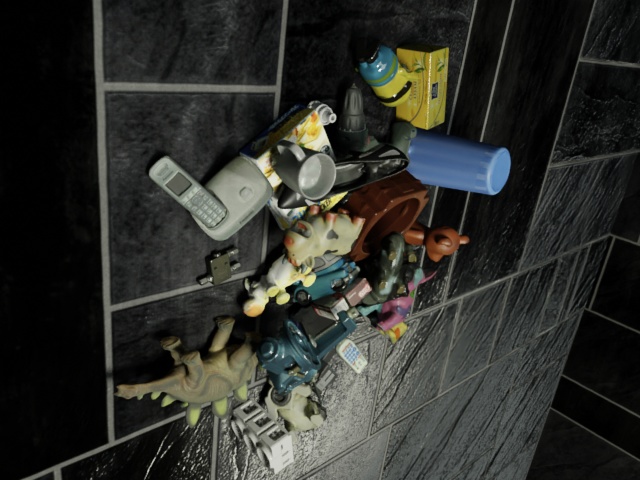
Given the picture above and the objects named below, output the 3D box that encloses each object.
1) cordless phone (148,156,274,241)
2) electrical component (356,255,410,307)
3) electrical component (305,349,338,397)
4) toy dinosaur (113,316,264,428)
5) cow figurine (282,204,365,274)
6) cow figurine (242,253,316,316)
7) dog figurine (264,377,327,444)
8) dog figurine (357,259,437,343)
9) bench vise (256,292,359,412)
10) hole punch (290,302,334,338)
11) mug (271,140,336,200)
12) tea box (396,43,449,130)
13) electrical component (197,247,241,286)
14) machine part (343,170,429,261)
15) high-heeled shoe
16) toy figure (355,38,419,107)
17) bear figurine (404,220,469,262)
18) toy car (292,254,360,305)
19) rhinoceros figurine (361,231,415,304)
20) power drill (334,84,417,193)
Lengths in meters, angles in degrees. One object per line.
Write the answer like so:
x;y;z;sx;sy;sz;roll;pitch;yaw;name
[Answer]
-0.186;-0.101;0.922;0.146;0.089;0.184;-42;123;7;cordless phone
0.142;0.098;1.321;0.114;0.134;0.058;71;20;-4;electrical component
0.011;0.335;1.382;0.119;0.048;0.074;-46;137;-15;electrical component
-0.197;0.262;1.101;0.471;0.105;0.198;-6;121;-46;toy dinosaur
-0.002;-0.003;1.064;0.195;0.086;0.127;1;108;-52;cow figurine
-0.099;0.082;1.117;0.167;0.098;0.068;-33;141;-4;cow figurine
-0.061;0.402;1.330;0.121;0.172;0.190;-24;171;0;dog figurine
0.215;0.148;1.421;0.219;0.109;0.191;-47;143;-7;dog figurine
-0.013;0.220;1.094;0.240;0.129;0.223;-37;133;4;bench vise
-0.014;0.197;1.268;0.142;0.092;0.115;-21;94;-34;hole punch
-0.042;-0.129;0.934;0.081;0.107;0.109;-53;133;-10;mug
0.226;-0.343;1.198;0.068;0.098;0.169;-29;127;-33;tea box
-0.197;0.051;1.041;0.094;0.021;0.063;-26;127;-33;electrical component
0.135;-0.057;1.218;0.201;0.087;0.201;-18;146;-41;machine part
0.048;-0.108;1.006;0.249;0.145;0.086;-40;133;-27;high-heeled shoe
0.130;-0.345;1.115;0.089;0.082;0.180;-49;148;14;toy figure
0.260;0.010;1.346;0.120;0.196;0.131;-11;120;-45;bear figurine
0.000;0.071;1.174;0.109;0.162;0.103;-33;98;-57;toy car
0.142;0.071;1.223;0.073;0.112;0.190;4;121;-28;rhinoceros figurine
0.117;-0.220;1.169;0.207;0.086;0.231;-15;123;-44;power drill
